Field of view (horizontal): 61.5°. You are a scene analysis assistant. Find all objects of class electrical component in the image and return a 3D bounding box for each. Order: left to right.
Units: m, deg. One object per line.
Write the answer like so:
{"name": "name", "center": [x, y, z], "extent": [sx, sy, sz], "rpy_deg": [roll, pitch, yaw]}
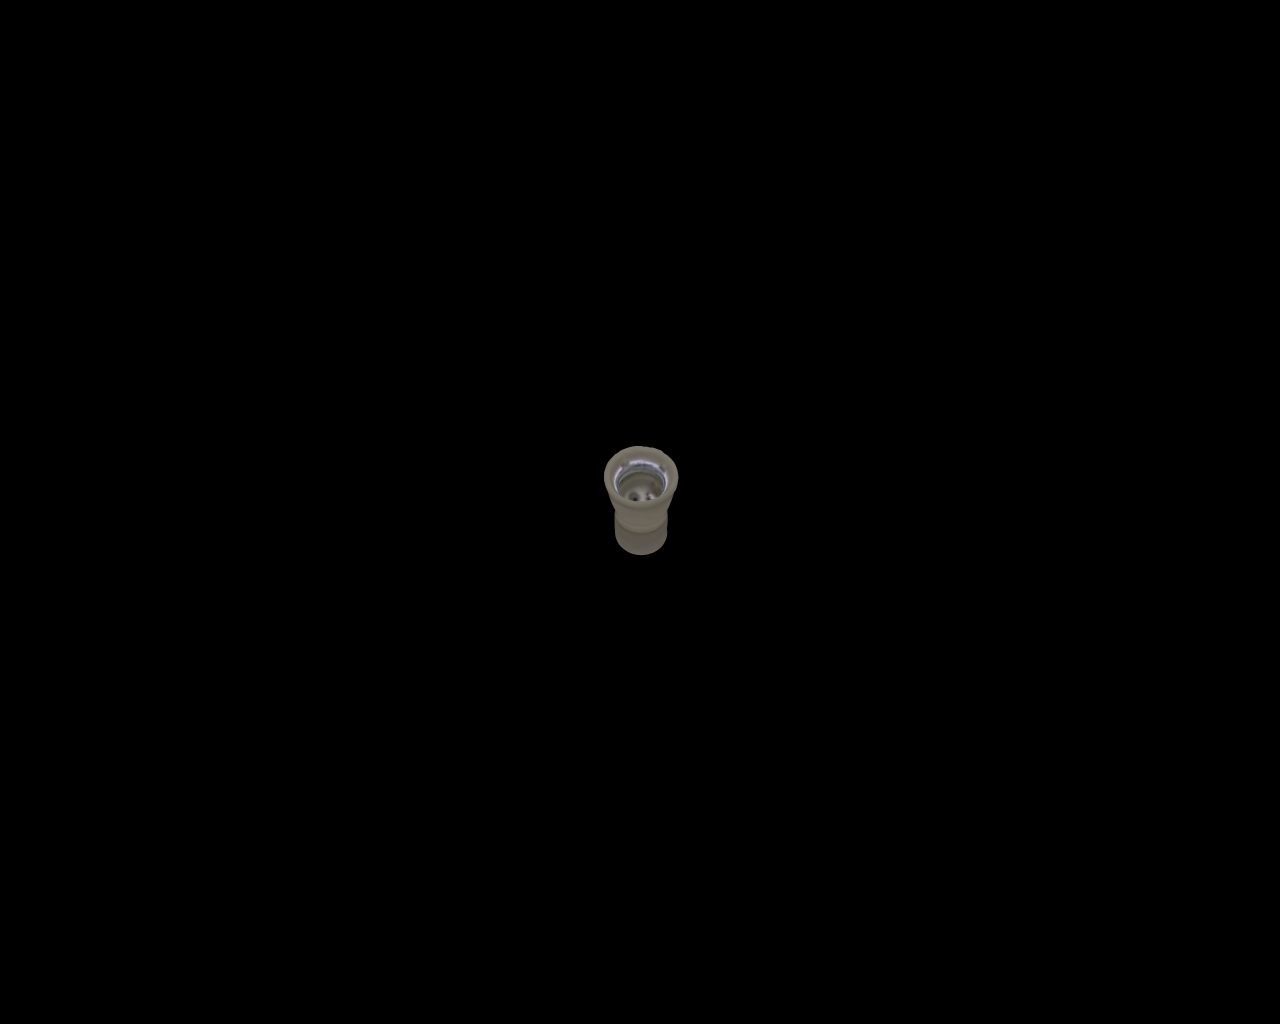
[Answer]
{"name": "electrical component", "center": [0.001, -0.003, 0.650], "extent": [0.044, 0.044, 0.065], "rpy_deg": [0, -38, 0]}
